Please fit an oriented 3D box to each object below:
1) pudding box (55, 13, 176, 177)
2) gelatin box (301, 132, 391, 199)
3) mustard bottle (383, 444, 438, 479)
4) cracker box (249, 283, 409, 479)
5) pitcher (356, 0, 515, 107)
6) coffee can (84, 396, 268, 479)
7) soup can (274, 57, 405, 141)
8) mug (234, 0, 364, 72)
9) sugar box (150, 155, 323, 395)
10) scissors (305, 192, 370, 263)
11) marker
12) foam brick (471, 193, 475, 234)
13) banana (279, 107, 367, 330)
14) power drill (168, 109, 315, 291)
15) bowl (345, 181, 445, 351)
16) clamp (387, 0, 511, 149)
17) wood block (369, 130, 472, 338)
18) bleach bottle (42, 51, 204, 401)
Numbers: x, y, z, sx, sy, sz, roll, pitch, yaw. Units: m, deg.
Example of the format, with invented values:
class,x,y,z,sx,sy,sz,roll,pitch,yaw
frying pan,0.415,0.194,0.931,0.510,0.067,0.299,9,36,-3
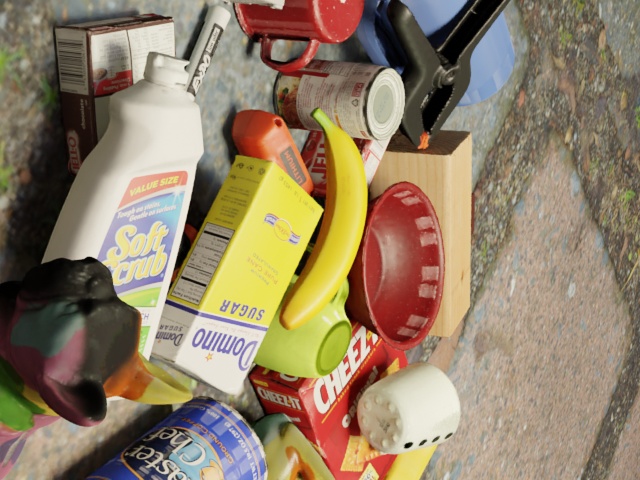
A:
class,x,y,z,sx,sy,sz,roll,pitch,yaw
pudding box,-0.149,-0.108,0.800,0.089,0.039,0.113,-24,122,-49
gelatin box,0.020,-0.082,1.027,0.030,0.073,0.089,43,66,-52
mustard bottle,0.102,0.232,1.239,0.058,0.096,0.191,41,56,-6
cracker box,0.027,0.165,1.119,0.164,0.072,0.213,-51,138,-35
pitcher,0.112,-0.232,1.073,0.242,0.149,0.145,49,16,-54
coffee can,-0.125,0.208,0.880,0.140,0.103,0.103,-34,128,-46
soup can,0.018,-0.130,0.981,0.068,0.102,0.068,-23,119,-52
mug,-0.018,-0.202,0.922,0.093,0.082,0.117,24,80,-56
sugar box,-0.067,0.029,0.859,0.093,0.048,0.176,41,68,-52
scissors,-0.007,0.001,1.066,0.201,0.016,0.096,-55,140,-32
marker,-0.104,-0.136,0.874,0.020,0.020,0.121,39,68,-54
foam brick,0.141,-0.024,1.245,0.078,0.051,0.053,-30,125,-48
banana,0.007,-0.014,0.944,0.069,0.037,0.198,11,78,-20
power drill,-0.089,-0.023,0.903,0.187,0.057,0.184,-54,140,-29
bowl,0.061,0.025,1.030,0.161,0.055,0.162,3,87,-56
clamp,0.121,-0.173,1.016,0.164,0.036,0.210,-28,150,-23
wood block,0.111,-0.010,1.157,0.090,0.090,0.206,-43,135,-59
bleach bottle,-0.146,-0.011,0.762,0.102,0.068,0.251,6,106,-43
